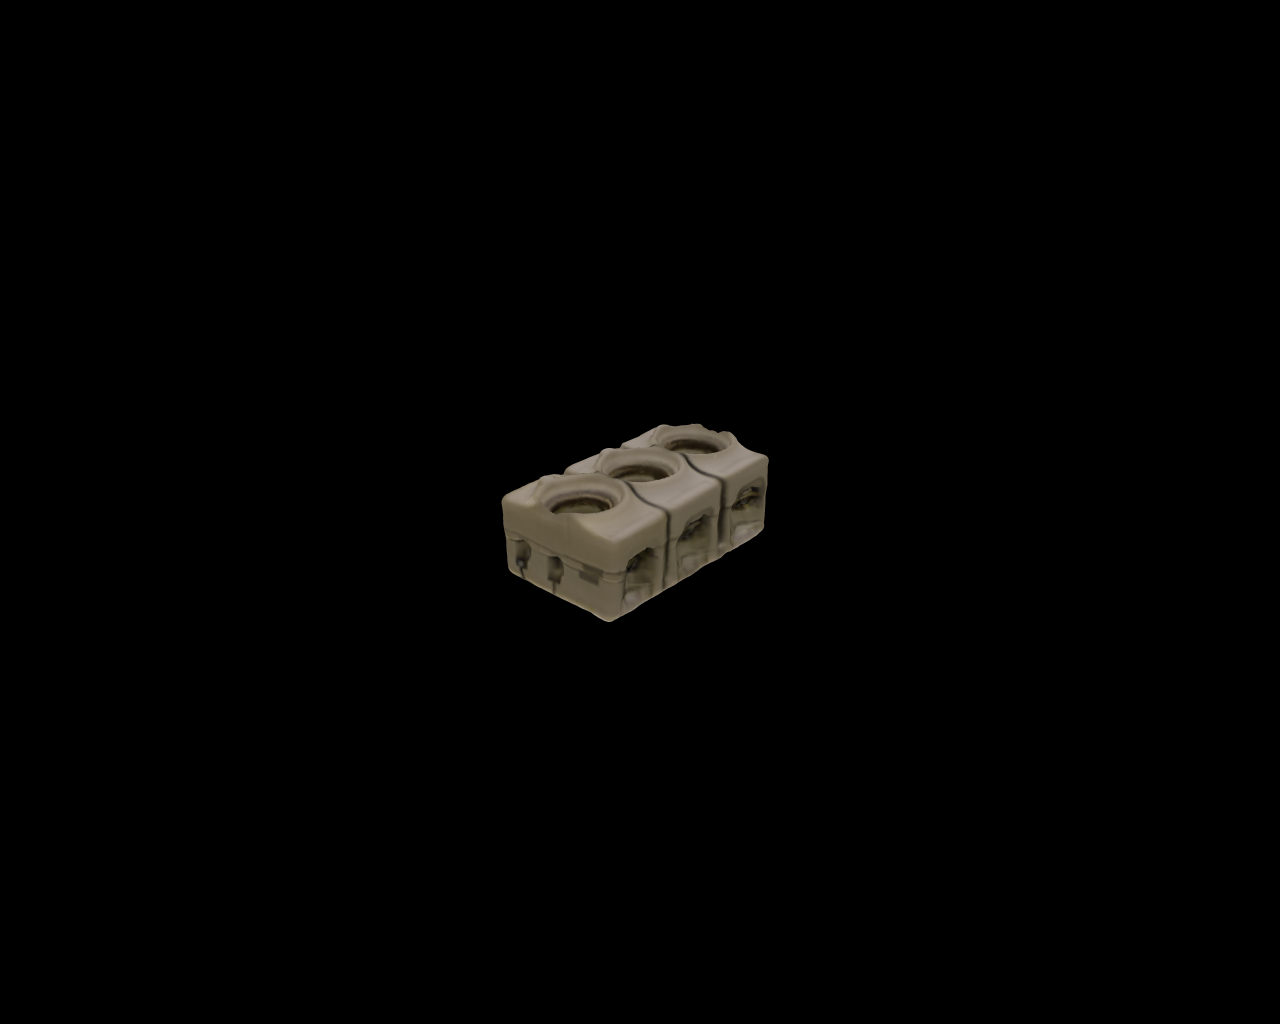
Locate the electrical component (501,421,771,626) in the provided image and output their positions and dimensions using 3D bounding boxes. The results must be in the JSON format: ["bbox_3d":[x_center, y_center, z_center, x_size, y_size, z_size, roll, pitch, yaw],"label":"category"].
[{"bbox_3d":[0.001,-0.003,0.650,0.089,0.061,0.150,21,33,36],"label":"electrical component"}]
